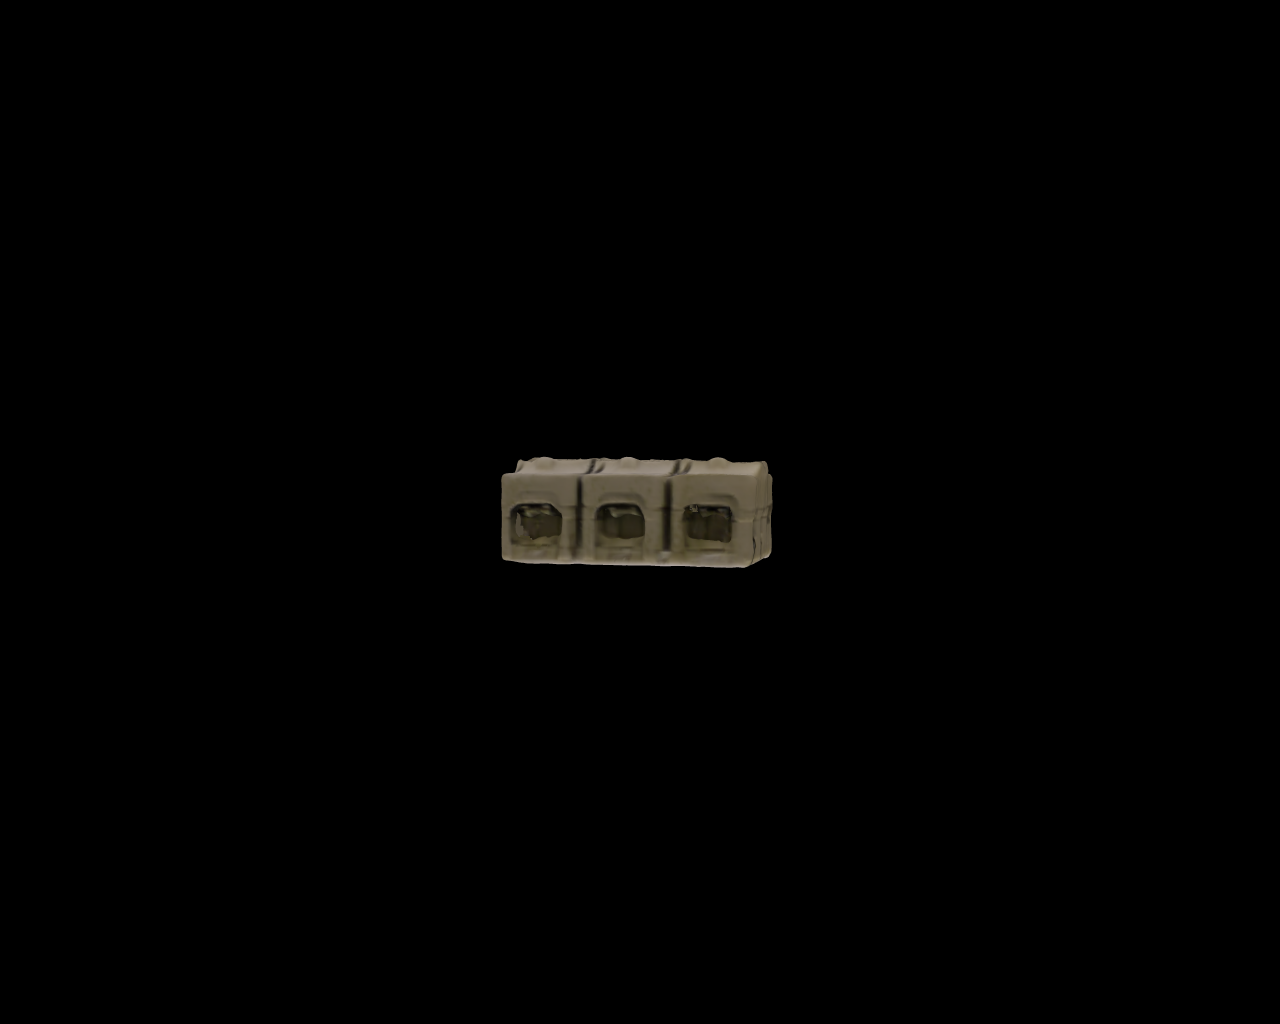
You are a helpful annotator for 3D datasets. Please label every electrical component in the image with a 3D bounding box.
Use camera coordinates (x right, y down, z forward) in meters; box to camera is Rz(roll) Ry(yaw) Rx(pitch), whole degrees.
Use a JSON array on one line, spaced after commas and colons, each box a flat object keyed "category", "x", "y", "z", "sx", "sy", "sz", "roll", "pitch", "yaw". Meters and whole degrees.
[{"category": "electrical component", "x": 0.001, "y": -0.003, "z": 0.650, "sx": 0.150, "sy": 0.061, "sz": 0.089, "roll": 1, "pitch": 4, "yaw": 15}]
